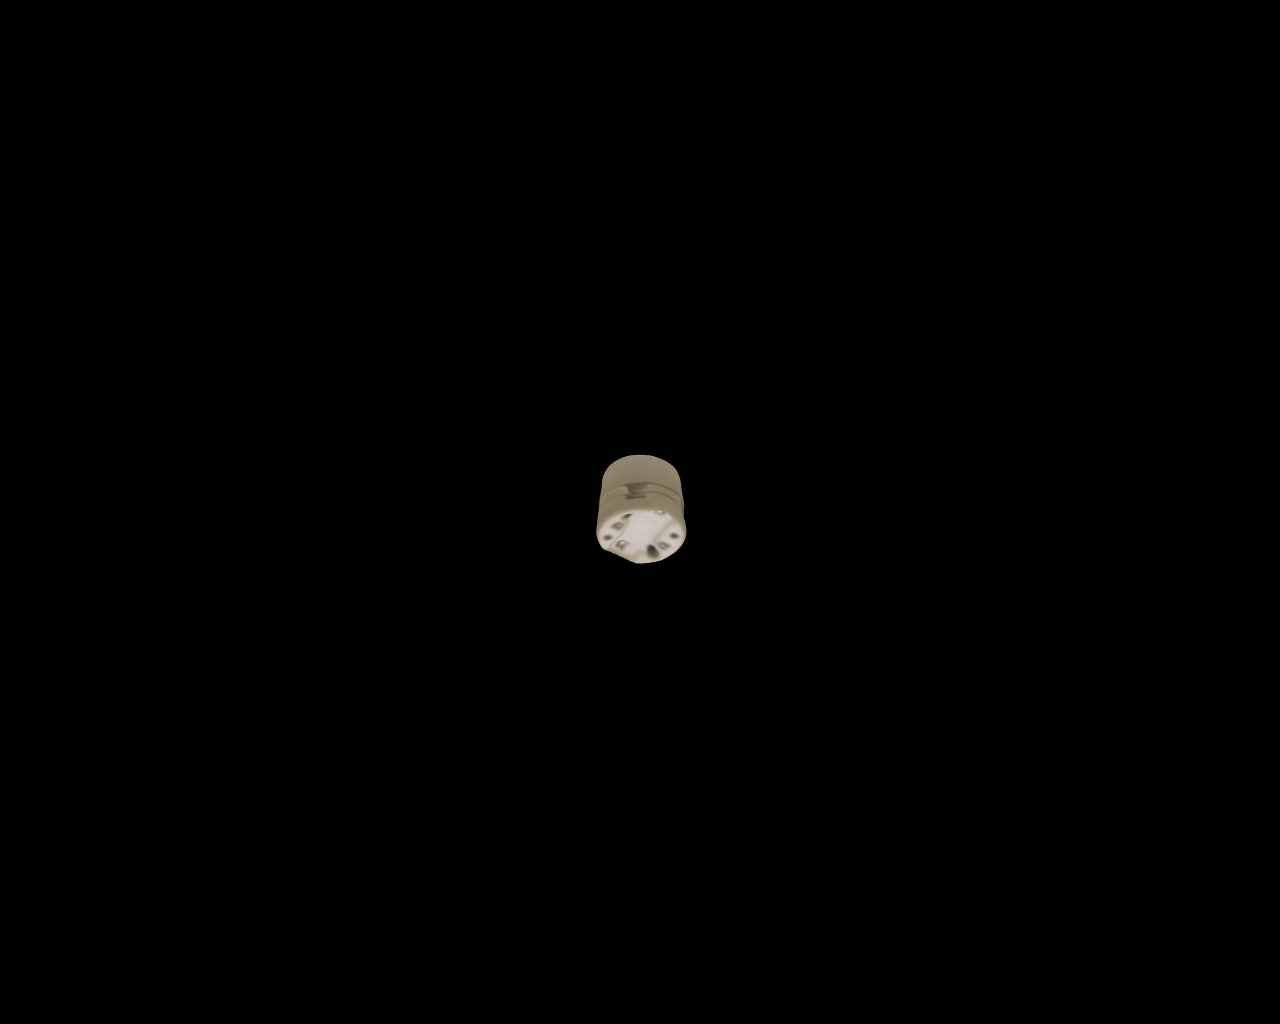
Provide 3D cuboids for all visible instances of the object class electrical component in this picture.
[{"bbox_3d":[0.001,-0.003,0.650,0.055,0.047,0.055,0,-40,0],"label":"electrical component"}]
